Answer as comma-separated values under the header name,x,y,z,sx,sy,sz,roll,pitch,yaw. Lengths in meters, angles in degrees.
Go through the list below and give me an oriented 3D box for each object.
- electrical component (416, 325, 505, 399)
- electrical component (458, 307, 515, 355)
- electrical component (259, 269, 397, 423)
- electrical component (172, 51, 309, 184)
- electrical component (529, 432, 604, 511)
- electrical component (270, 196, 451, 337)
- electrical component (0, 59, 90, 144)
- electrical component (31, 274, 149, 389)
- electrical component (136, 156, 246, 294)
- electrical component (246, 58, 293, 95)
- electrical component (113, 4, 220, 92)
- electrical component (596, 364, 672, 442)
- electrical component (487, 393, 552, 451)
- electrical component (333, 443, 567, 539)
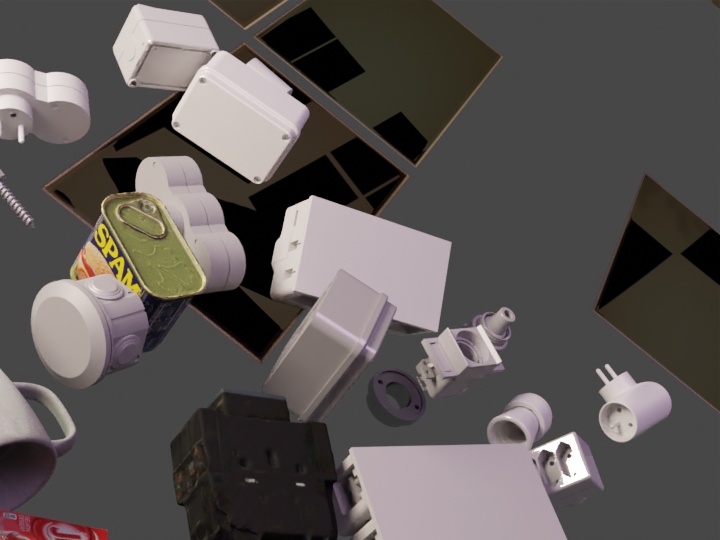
name,x,y,z,sx,sy,sz,roll,pitch,yaw
electrical component,0.089,0.087,0.999,0.081,0.063,0.042,-2,54,-40
electrical component,0.128,0.061,1.057,0.048,0.062,0.048,22,41,-21
electrical component,-0.026,0.065,0.886,0.057,0.113,0.078,33,38,-4
electrical component,-0.117,-0.147,1.049,0.113,0.078,0.057,34,35,-8
electrical component,0.186,0.192,0.982,0.077,0.066,0.047,43,26,-48
electrical component,0.000,0.000,0.993,0.150,0.062,0.089,17,74,-26
electrical component,-0.297,-0.135,0.910,0.138,0.052,0.073,11,46,-31
electrical component,-0.200,0.043,0.793,0.080,0.080,0.051,51,34,14
electrical component,-0.161,-0.039,0.927,0.074,0.052,0.138,-8,58,-44
electrical component,-0.092,-0.179,1.128,0.081,0.043,0.043,41,38,1
electrical component,-0.189,-0.221,1.075,0.096,0.061,0.061,-1,54,-40
electrical component,0.277,0.133,1.124,0.077,0.044,0.079,-16,63,-47
electrical component,0.151,0.145,1.008,0.045,0.045,0.055,47,38,9
electrical component,0.069,0.203,0.871,0.186,0.060,0.105,6,49,-36
